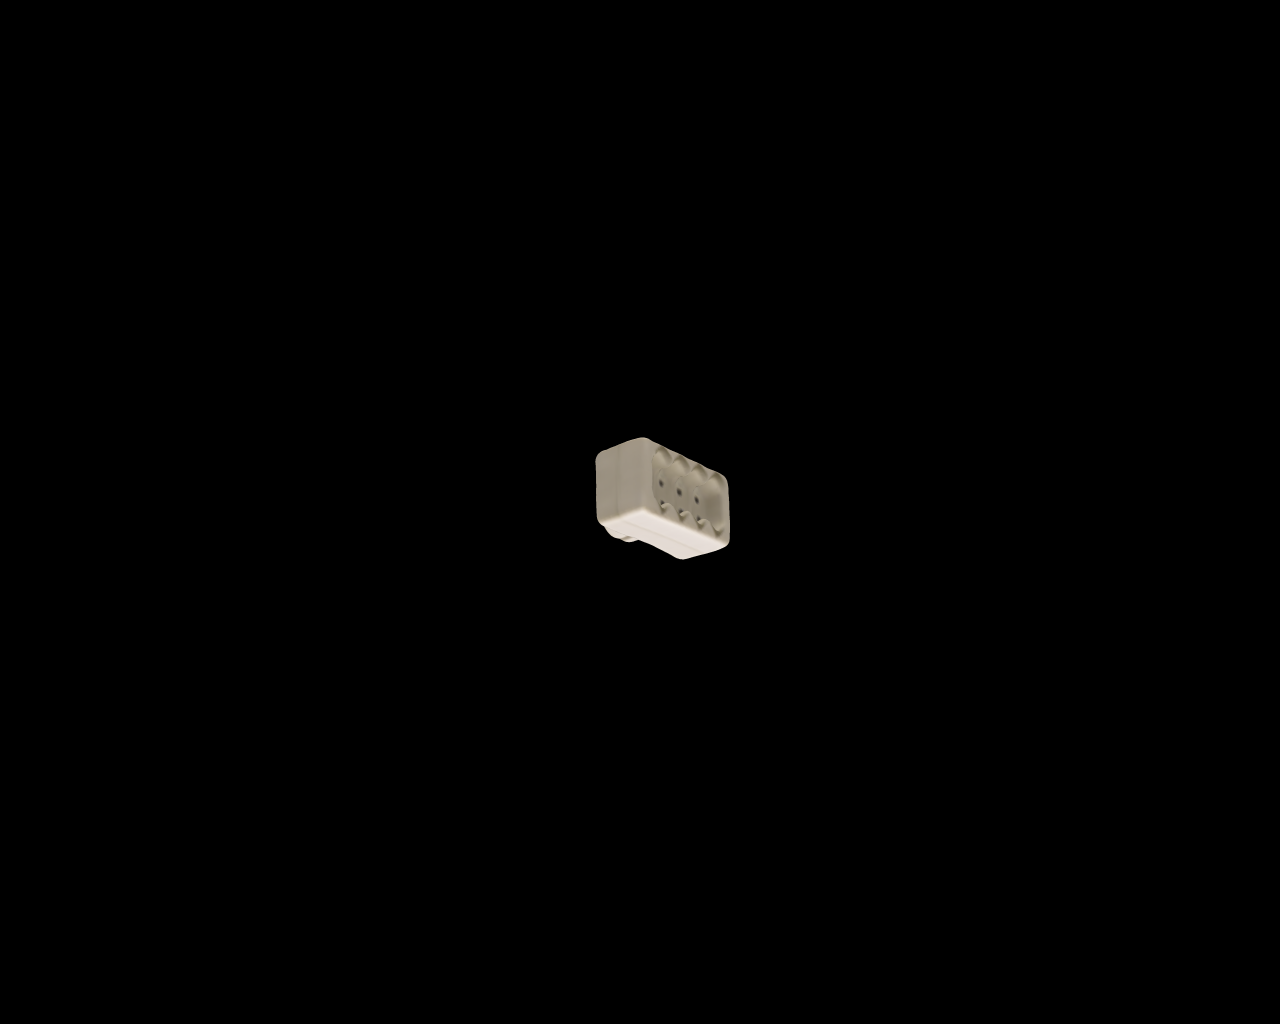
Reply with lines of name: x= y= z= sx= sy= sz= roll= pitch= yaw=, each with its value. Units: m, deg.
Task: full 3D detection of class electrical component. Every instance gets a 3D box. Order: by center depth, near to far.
electrical component: x=0.001 y=-0.003 z=0.650 sx=0.075 sy=0.047 sz=0.083 roll=-17 pitch=-27 yaw=37
